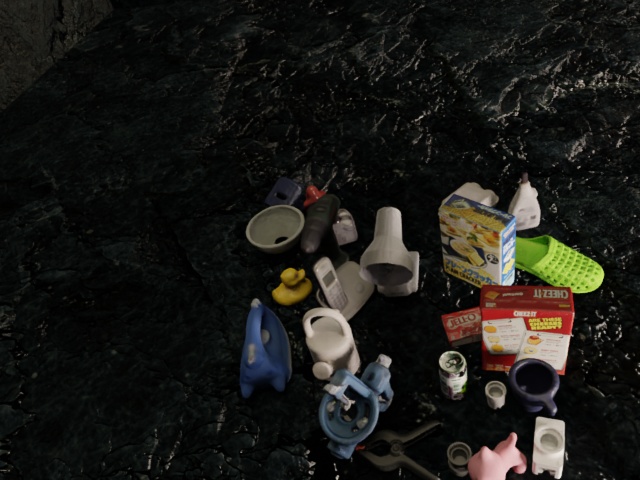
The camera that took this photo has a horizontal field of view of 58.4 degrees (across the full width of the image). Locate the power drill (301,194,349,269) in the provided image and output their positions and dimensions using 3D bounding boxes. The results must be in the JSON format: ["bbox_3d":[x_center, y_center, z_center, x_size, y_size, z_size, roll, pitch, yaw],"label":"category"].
[{"bbox_3d":[0.013,0.005,1.428,0.075,0.209,0.229,-1,46,16],"label":"power drill"}]

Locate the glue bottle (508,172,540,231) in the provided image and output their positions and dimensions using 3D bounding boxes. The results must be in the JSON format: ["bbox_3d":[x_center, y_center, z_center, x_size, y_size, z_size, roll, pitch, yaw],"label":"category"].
[{"bbox_3d":[0.503,-0.098,1.412,0.078,0.173,0.037,-11,44,6],"label":"glue bottle"}]

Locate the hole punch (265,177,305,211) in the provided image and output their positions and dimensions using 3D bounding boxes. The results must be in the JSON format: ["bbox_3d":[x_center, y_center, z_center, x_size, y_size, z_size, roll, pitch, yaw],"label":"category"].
[{"bbox_3d":[-0.101,-0.117,1.672,0.108,0.091,0.101,28,59,37],"label":"hole punch"}]

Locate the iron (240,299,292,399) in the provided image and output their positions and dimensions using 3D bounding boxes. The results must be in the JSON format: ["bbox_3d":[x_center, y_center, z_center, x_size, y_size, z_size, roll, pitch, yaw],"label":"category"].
[{"bbox_3d":[-0.138,0.220,1.304,0.118,0.142,0.258,-12,44,5],"label":"iron"}]

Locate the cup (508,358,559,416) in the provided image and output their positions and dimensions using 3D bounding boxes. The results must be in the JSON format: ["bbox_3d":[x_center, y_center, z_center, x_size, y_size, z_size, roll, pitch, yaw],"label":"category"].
[{"bbox_3d":[0.413,0.297,1.094,0.091,0.095,0.117,-20,43,-4],"label":"cup"}]

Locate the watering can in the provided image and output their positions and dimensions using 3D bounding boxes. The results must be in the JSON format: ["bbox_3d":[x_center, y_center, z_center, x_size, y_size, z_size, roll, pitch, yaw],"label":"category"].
[{"bbox_3d":[0.022,0.217,1.220,0.101,0.194,0.172,-17,43,-1],"label":"watering can"}]

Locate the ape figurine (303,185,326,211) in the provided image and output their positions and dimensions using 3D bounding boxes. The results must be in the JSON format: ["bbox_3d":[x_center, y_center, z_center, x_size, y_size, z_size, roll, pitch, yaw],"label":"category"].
[{"bbox_3d":[-0.015,-0.120,1.648,0.078,0.092,0.076,-25,44,-9],"label":"ape figurine"}]

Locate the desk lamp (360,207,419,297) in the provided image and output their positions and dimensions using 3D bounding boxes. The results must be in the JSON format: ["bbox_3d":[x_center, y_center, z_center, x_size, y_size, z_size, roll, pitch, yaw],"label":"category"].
[{"bbox_3d":[0.166,0.042,1.341,0.117,0.214,0.203,-2,45,15],"label":"desk lamp"}]

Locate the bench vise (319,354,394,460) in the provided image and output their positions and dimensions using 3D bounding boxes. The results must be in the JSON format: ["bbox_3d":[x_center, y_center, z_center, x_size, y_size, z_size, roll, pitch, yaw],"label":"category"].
[{"bbox_3d":[0.061,0.292,1.113,0.121,0.220,0.207,4,47,21],"label":"bench vise"}]

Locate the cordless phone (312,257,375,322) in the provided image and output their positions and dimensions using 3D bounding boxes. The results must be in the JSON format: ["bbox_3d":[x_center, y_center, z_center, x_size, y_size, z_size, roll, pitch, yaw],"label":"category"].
[{"bbox_3d":[0.049,0.092,1.346,0.093,0.185,0.148,23,56,34],"label":"cordless phone"}]

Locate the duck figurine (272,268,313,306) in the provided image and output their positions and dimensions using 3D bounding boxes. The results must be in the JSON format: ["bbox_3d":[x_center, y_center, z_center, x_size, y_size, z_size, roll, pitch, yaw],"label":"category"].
[{"bbox_3d":[-0.075,0.110,1.437,0.104,0.086,0.077,-25,44,-9],"label":"duck figurine"}]

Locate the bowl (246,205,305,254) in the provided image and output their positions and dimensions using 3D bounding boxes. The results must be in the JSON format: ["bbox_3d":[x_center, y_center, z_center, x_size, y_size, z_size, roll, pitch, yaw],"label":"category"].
[{"bbox_3d":[-0.116,-0.016,1.586,0.167,0.075,0.167,-8,44,8],"label":"bowl"}]

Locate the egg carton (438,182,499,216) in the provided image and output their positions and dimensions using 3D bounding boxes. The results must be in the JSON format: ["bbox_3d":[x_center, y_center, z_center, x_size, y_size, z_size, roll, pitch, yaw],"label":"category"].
[{"bbox_3d":[0.390,-0.088,1.511,0.150,0.069,0.107,-37,47,-20],"label":"egg carton"}]

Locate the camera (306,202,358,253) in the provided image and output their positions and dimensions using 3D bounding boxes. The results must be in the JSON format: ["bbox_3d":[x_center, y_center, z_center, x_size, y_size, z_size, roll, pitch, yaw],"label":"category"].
[{"bbox_3d":[0.017,-0.054,1.565,0.143,0.101,0.136,-15,43,1],"label":"camera"}]

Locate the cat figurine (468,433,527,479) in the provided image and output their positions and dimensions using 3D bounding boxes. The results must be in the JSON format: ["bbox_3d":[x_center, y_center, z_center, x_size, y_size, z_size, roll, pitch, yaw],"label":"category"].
[{"bbox_3d":[0.308,0.393,1.011,0.128,0.118,0.067,-37,47,-20],"label":"cat figurine"}]
